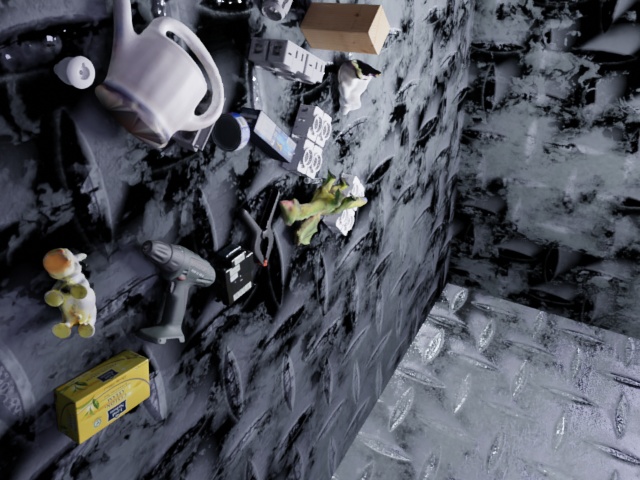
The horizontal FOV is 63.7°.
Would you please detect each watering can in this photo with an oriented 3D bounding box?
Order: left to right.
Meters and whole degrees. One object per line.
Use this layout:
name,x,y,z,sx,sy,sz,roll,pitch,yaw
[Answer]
watering can,-0.307,-0.309,0.901,0.341,0.104,0.228,48,63,-42

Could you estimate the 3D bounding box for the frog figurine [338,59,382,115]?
frog figurine,0.097,-0.479,1.611,0.156,0.122,0.140,-50,-177,41

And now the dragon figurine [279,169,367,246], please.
dragon figurine,0.005,-0.080,1.585,0.241,0.124,0.407,-46,155,11
